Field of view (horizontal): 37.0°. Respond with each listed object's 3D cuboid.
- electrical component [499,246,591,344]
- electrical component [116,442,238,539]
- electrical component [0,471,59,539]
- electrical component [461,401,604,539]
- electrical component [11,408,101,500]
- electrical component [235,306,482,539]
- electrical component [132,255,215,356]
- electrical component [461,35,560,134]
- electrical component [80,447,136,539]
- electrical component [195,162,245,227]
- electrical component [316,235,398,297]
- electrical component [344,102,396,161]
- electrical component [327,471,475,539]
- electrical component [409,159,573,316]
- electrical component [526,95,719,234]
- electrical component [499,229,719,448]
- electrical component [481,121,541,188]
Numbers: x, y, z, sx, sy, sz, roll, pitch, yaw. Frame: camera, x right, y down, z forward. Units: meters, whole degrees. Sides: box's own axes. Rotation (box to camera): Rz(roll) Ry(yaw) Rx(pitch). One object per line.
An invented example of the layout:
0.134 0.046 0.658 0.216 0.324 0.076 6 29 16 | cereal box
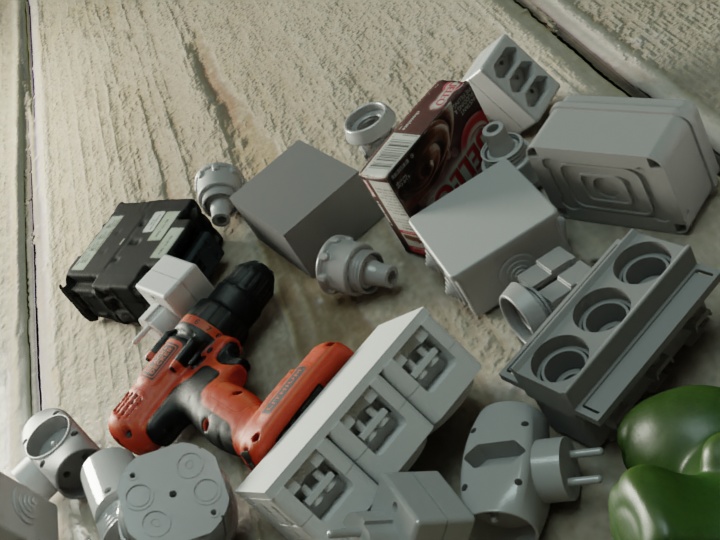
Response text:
0.127 0.020 0.716 0.055 0.048 0.066 -32 35 -11 | electrical component
-0.122 0.158 0.715 0.080 0.051 0.080 2 56 -2 | electrical component
-0.277 0.191 0.778 0.100 0.099 0.048 -25 49 10 | electrical component
0.102 0.117 0.623 0.079 0.043 0.077 -12 41 27 | electrical component
-0.244 0.155 0.840 0.079 0.044 0.077 -45 38 -14 | electrical component
0.001 0.103 0.679 0.150 0.062 0.089 -48 6 -20 | electrical component
-0.156 0.039 0.889 0.047 0.065 0.076 16 58 46 | electrical component
0.116 -0.147 0.909 0.047 0.066 0.077 -56 13 -28 | electrical component
-0.171 0.167 0.770 0.043 0.043 0.081 -37 36 -5 | electrical component
-0.132 -0.067 1.014 0.048 0.048 0.062 -23 44 14 | electrical component
0.000 0.000 0.837 0.062 0.048 0.048 13 55 36 | electrical component
0.016 -0.114 0.945 0.048 0.055 0.066 -31 36 3 | electrical component
0.014 0.153 0.601 0.077 0.065 0.047 4 24 -28 | electrical component
0.096 -0.023 0.786 0.100 0.048 0.099 -32 36 1 | electrical component
0.185 -0.077 0.757 0.113 0.078 0.057 12 58 44 | electrical component
0.156 0.043 0.653 0.121 0.063 0.079 -46 38 -17 | electrical component
0.114 -0.087 0.834 0.043 0.062 0.043 -20 39 17 | electrical component
